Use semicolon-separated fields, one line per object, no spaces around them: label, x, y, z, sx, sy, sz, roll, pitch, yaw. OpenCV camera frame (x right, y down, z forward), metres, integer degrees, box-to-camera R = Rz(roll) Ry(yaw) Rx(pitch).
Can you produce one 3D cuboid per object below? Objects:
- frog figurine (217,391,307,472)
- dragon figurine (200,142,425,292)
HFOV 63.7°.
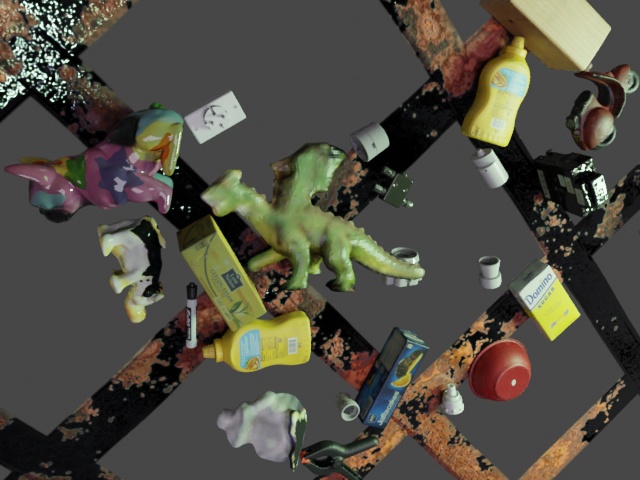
frog figurine;-0.111;0.353;0.982;0.159;0.125;0.134;6;120;16
dragon figurine;0.003;-0.044;0.878;0.411;0.123;0.241;0;99;-20
